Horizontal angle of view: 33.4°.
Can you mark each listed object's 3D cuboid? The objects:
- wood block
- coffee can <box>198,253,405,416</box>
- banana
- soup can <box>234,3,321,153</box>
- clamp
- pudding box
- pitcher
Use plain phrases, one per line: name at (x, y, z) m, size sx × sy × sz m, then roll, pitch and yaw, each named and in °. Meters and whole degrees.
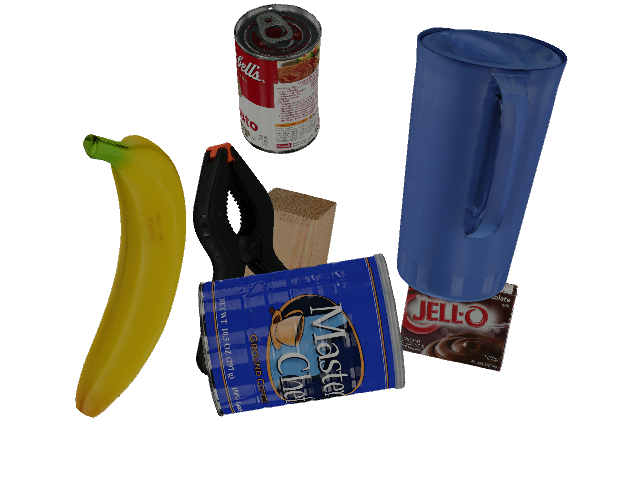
wood block at (-0.048, 0.046, 1.421) m, size 0.090 × 0.206 × 0.090 m, roll 14°, pitch 21°, yaw 13°
coffee can at (-0.014, 0.071, 0.804) m, size 0.140 × 0.103 × 0.103 m, roll -9°, pitch 0°, yaw -1°
banana at (-0.109, 0.015, 0.607) m, size 0.069 × 0.198 × 0.037 m, roll -18°, pitch 43°, yaw -33°
soup can at (-0.033, -0.129, 0.859) m, size 0.068 × 0.068 × 0.102 m, roll 0°, pitch -41°, yaw 0°
clamp at (-0.067, 0.011, 1.021) m, size 0.036 × 0.210 × 0.164 m, roll -8°, pitch 0°, yaw 41°
pudding box at (0.145, 0.080, 1.129) m, size 0.113 × 0.090 × 0.039 m, roll 11°, pitch 23°, yaw 9°
pitcher at (0.140, -0.065, 0.982) m, size 0.145 × 0.243 × 0.149 m, roll 24°, pitch 30°, yaw 32°
